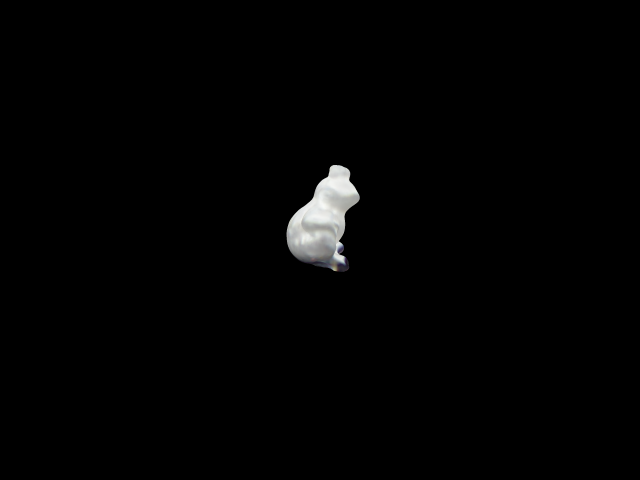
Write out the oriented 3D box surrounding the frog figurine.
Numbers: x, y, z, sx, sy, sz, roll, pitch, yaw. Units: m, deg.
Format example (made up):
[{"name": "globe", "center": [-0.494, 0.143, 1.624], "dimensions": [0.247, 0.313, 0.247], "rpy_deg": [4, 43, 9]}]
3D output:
[{"name": "frog figurine", "center": [0.003, -0.043, 0.850], "dimensions": [0.123, 0.157, 0.139], "rpy_deg": [4, 21, 12]}]
